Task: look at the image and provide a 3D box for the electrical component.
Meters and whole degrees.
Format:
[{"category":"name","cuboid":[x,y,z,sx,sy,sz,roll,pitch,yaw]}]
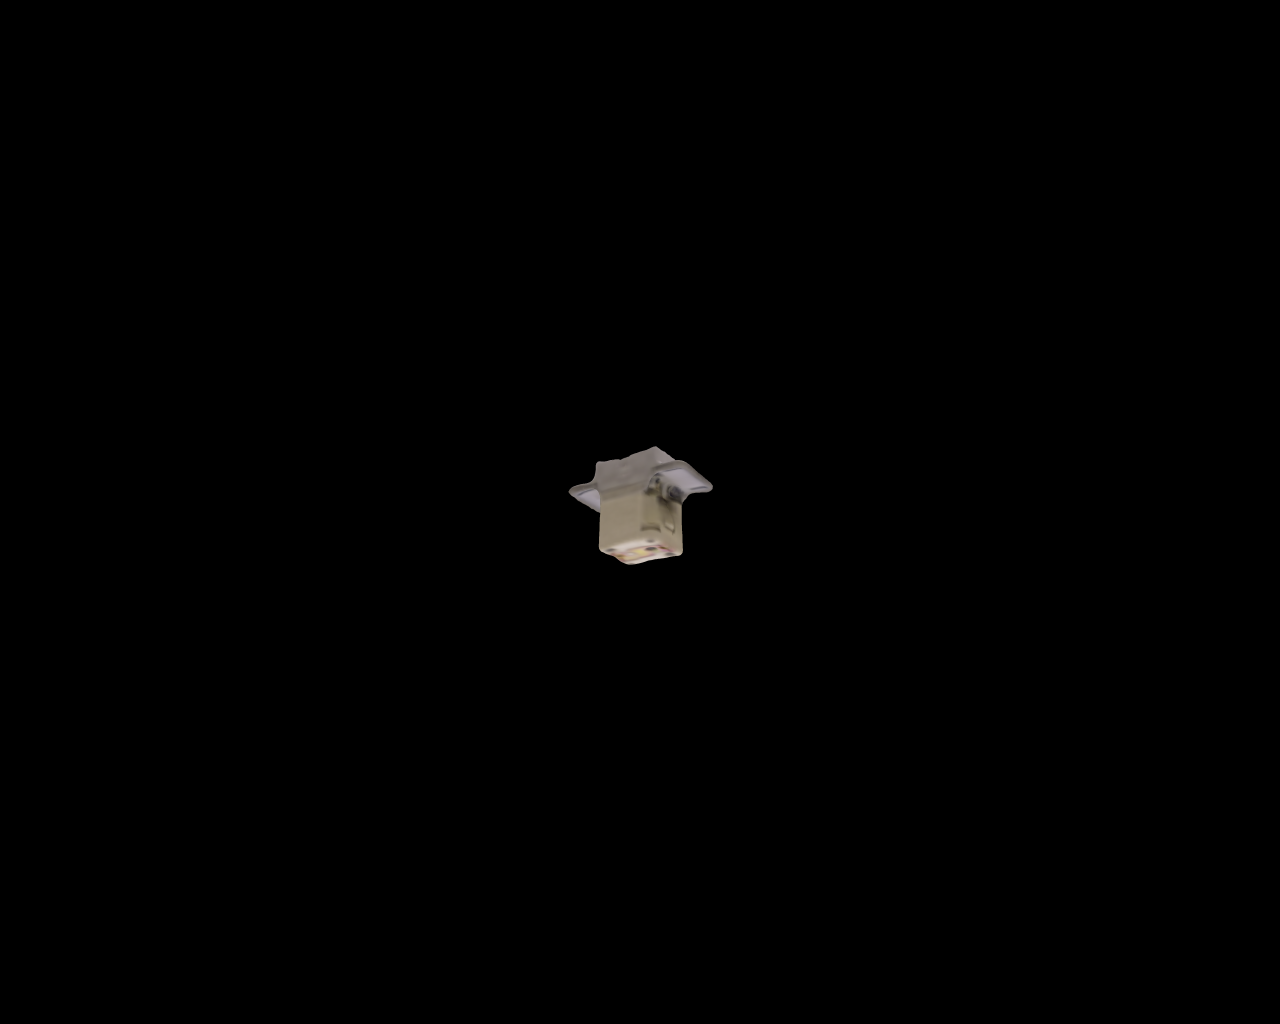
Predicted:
[{"category":"electrical component","cuboid":[0.001,-0.003,0.650,0.081,0.064,0.042,-14,-27,29]}]
